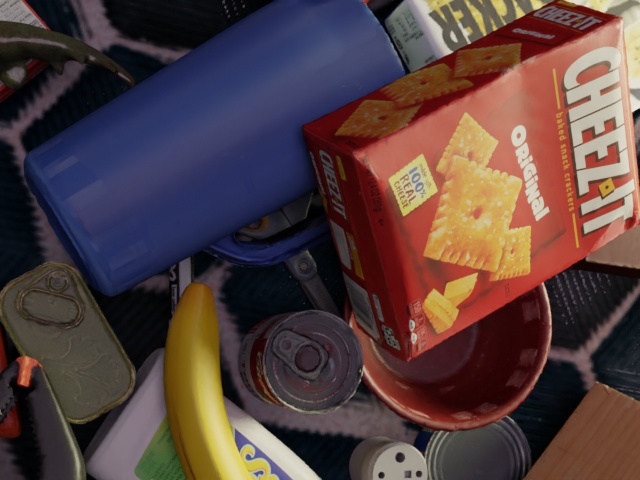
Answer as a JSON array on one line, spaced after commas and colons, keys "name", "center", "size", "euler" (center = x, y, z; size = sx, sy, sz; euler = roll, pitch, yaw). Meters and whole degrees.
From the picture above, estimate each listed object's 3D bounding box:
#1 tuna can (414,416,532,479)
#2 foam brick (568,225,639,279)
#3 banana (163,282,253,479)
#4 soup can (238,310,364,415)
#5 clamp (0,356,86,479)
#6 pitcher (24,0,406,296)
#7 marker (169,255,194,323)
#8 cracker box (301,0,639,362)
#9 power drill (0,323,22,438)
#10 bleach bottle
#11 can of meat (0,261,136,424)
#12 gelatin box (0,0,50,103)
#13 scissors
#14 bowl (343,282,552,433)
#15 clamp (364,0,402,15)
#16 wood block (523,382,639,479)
[{"name": "tuna can", "center": [0.112, 0.167, 0.798], "size": [0.086, 0.034, 0.086], "euler": [1, 84, -14]}, {"name": "foam brick", "center": [0.231, -0.001, 0.834], "size": [0.078, 0.053, 0.051], "euler": [8, 83, -13]}, {"name": "banana", "center": [-0.063, 0.128, 0.693], "size": [0.069, 0.037, 0.198], "euler": [-28, 95, -39]}, {"name": "soup can", "center": [-0.016, 0.084, 0.739], "size": [0.068, 0.102, 0.068], "euler": [1, 84, -14]}, {"name": "clamp", "center": [-0.202, 0.172, 0.624], "size": [0.164, 0.036, 0.210], "euler": [4, 76, -8]}, {"name": "pitcher", "center": [-0.063, -0.058, 0.718], "size": [0.242, 0.145, 0.149], "euler": [-32, 76, -15]}, {"name": "marker", "center": [-0.100, 0.012, 0.769], "size": [0.020, 0.020, 0.121], "euler": [1, 84, -14]}, {"name": "cracker box", "center": [0.109, -0.040, 0.706], "size": [0.213, 0.072, 0.164], "euler": [-28, 123, -18]}, {"name": "power drill", "center": [-0.294, 0.109, 0.692], "size": [0.187, 0.057, 0.184], "euler": [-10, 86, -15]}, {"name": "bleach bottle", "center": [-0.037, 0.185, 0.747], "size": [0.250, 0.068, 0.102], "euler": [36, 74, -11]}, {"name": "can of meat", "center": [-0.169, 0.068, 0.713], "size": [0.057, 0.084, 0.102], "euler": [-30, 92, -15]}, {"name": "gelatin box", "center": [-0.236, -0.144, 0.746], "size": [0.073, 0.030, 0.089], "euler": [-42, 94, -16]}, {"name": "scissors", "center": [-0.005, 0.001, 0.795], "size": [0.201, 0.016, 0.096], "euler": [45, 76, -6]}, {"name": "bowl", "center": [0.086, 0.060, 0.788], "size": [0.162, 0.055, 0.162], "euler": [3, 79, -16]}, {"name": "clamp", "center": [0.068, -0.243, 0.827], "size": [0.120, 0.039, 0.171], "euler": [17, 85, -6]}, {"name": "wood block", "center": [0.187, 0.218, 0.766], "size": [0.206, 0.091, 0.090], "euler": [-49, 131, -13]}]
